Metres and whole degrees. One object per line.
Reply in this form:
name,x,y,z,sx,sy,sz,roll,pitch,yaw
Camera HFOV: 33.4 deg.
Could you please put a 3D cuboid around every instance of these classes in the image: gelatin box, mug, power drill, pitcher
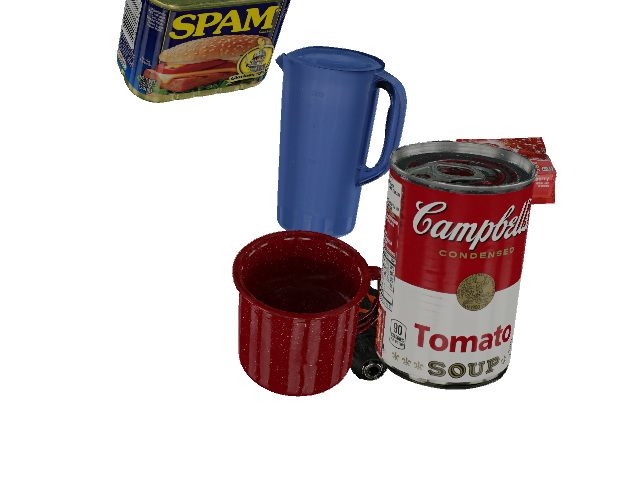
gelatin box,0.149,-0.057,0.868,0.073,0.030,0.089,-1,24,4
mug,-0.005,0.050,0.741,0.117,0.081,0.093,-14,42,-23
power drill,0.101,0.081,1.137,0.187,0.057,0.184,-5,28,-10
pitcher,0.015,-0.127,1.409,0.144,0.243,0.149,-2,23,-19

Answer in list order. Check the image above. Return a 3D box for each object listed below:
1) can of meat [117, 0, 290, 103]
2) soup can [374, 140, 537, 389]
can of meat,-0.072,-0.136,0.659,0.101,0.057,0.084,-12,-31,-27
soup can,0.062,0.011,0.508,0.068,0.102,0.068,3,22,-1
